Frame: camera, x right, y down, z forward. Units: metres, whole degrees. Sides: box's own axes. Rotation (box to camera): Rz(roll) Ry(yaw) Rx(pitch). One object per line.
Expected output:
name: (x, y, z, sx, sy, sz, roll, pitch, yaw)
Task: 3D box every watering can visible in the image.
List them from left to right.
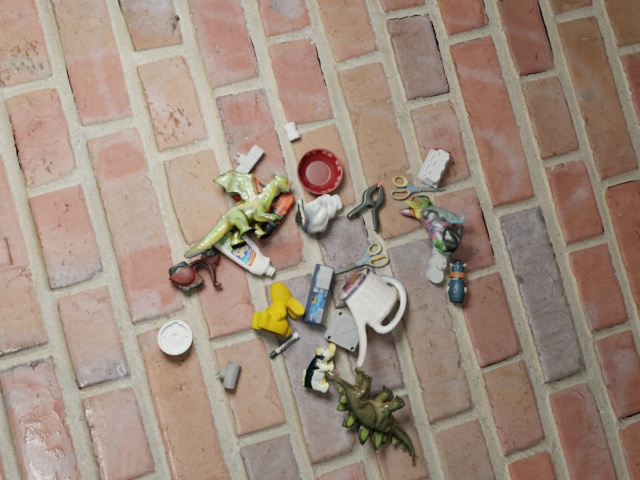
watering can: (0.158, 0.234, 1.727, 0.224, 0.102, 0.354, 42, 56, 0)

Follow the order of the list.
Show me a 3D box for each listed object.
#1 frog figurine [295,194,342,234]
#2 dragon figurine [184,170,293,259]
frog figurine: (0.005, -0.088, 1.757, 0.160, 0.125, 0.134, -8, 122, -17)
dragon figurine: (-0.273, -0.110, 1.681, 0.412, 0.120, 0.246, -18, 74, -12)
